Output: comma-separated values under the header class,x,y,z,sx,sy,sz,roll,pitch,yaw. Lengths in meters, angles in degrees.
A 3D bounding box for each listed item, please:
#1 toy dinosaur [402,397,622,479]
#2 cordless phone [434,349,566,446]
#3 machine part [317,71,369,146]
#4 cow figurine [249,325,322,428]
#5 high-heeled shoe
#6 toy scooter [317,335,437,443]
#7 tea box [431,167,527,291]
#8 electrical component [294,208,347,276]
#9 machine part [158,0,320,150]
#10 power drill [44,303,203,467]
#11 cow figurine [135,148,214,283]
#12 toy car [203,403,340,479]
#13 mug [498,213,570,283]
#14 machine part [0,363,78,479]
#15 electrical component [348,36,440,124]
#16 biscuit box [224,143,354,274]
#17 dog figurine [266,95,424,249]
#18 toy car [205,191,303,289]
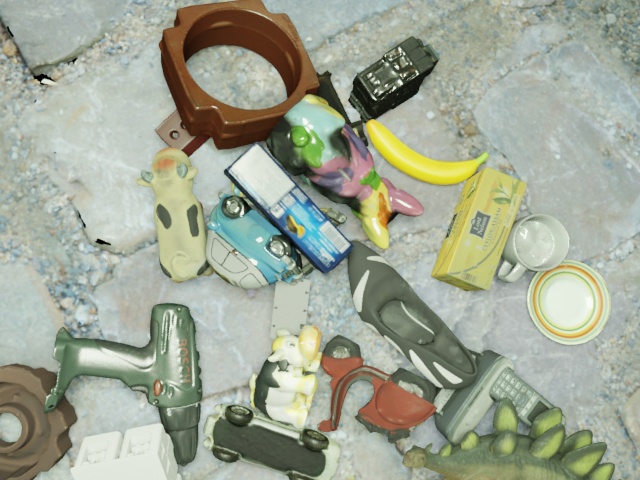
class,x,y,z,sx,sy,sz,roll,pitch,yaw
toy dinosaur,0.305,0.336,0.738,0.471,0.105,0.198,25,98,-23
cordless phone,0.263,0.260,0.790,0.184,0.089,0.146,39,83,-10
machine part,0.019,-0.197,0.848,0.084,0.039,0.139,-26,90,3
cow figurine,-0.048,0.182,0.754,0.098,0.068,0.167,13,119,6
high-heeled shoe,0.124,0.101,0.761,0.086,0.145,0.248,-34,91,-19
toy scooter,0.068,0.232,0.775,0.184,0.075,0.135,24,79,17
tea box,0.235,-0.013,0.807,0.068,0.098,0.169,21,81,-1
electrical component,0.000,-0.003,0.821,0.102,0.045,0.078,-30,84,-6
machine part,-0.120,-0.244,0.795,0.201,0.087,0.201,-19,76,-24
power drill,-0.267,0.202,0.749,0.207,0.086,0.232,5,83,-15
cow figurine,-0.207,-0.037,0.775,0.085,0.127,0.194,-9,87,-7
toy car,-0.071,0.296,0.780,0.202,0.056,0.073,18,90,1
mug,0.304,0.018,0.801,0.081,0.107,0.109,29,87,2
machine part,-0.442,0.266,0.766,0.179,0.056,0.179,0,85,-2
electrical component,0.115,-0.245,0.819,0.134,0.115,0.058,-34,88,-4
biscuit box,-0.043,-0.042,0.753,0.059,0.063,0.202,-45,103,-8
dog figurine,0.043,-0.089,0.762,0.219,0.191,0.108,44,96,6
toy car,-0.105,0.016,0.759,0.162,0.109,0.103,42,82,19
